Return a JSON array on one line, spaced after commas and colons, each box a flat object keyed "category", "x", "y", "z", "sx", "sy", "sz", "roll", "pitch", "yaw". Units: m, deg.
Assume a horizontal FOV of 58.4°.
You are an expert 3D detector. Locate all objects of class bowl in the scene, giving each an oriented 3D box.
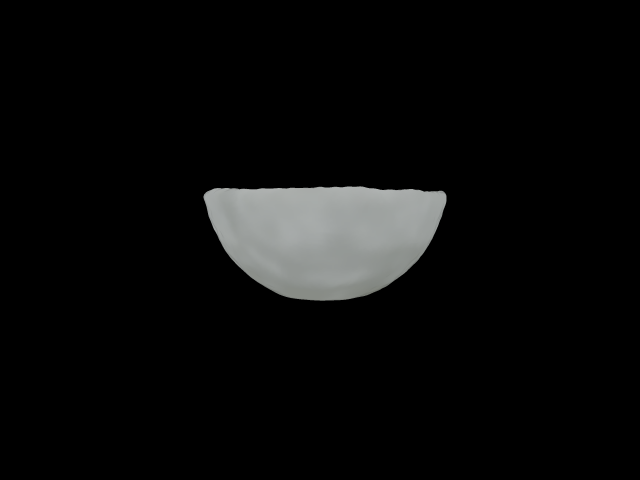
[{"category": "bowl", "x": 0.004, "y": 0.001, "z": 0.400, "sx": 0.167, "sy": 0.075, "sz": 0.167, "roll": 0, "pitch": 4, "yaw": 0}]
